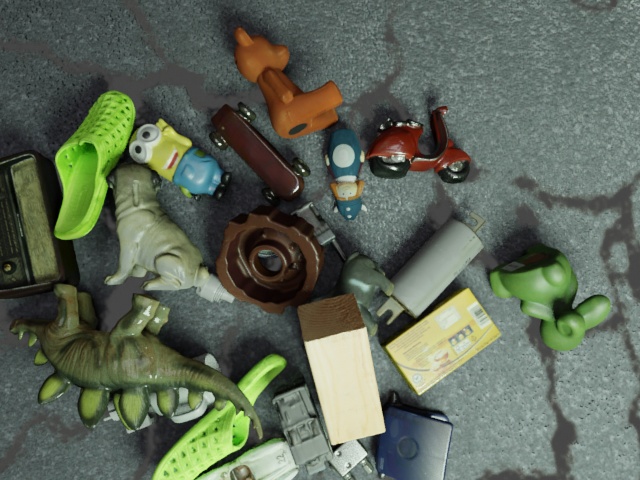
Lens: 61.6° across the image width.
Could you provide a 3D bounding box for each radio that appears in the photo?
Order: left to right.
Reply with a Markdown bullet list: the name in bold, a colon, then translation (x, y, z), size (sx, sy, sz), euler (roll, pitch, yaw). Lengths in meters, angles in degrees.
- **radio**: translation (-0.492, -0.021, 0.886), size (0.131, 0.073, 0.229), euler (-15, 83, -4)

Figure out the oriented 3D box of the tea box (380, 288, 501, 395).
- **tea box**: translation (0.196, 0.164, 0.885), size (0.170, 0.068, 0.098), euler (-33, 84, -5)

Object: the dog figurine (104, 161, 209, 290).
- **dog figurine**: translation (-0.252, -0.024, 0.849), size (0.172, 0.121, 0.190), euler (5, 97, -2)

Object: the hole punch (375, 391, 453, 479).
- **hole punch**: translation (0.150, 0.326, 0.854), size (0.116, 0.092, 0.142), euler (10, 86, 3)

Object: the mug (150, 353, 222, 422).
- **mug**: translation (-0.214, 0.244, 0.849), size (0.107, 0.110, 0.080), euler (-20, 125, 6)

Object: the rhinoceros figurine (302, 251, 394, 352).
- **rhinoceros figurine**: translation (0.039, 0.111, 0.868), size (0.112, 0.073, 0.190), euler (24, 102, -18)

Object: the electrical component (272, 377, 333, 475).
- **electrical component**: translation (-0.026, 0.290, 0.838), size (0.058, 0.115, 0.134), euler (-22, 82, -3)

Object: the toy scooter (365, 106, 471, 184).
- **toy scooter**: translation (0.171, -0.170, 0.928), size (0.184, 0.075, 0.135), euler (4, 82, -5)

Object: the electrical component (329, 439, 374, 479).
- **electrical component**: translation (0.042, 0.352, 0.878), size (0.063, 0.021, 0.094), euler (-39, 86, -6)

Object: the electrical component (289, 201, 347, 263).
- **electrical component**: translation (-0.002, -0.003, 0.901), size (0.048, 0.075, 0.119), euler (-31, 88, -5)

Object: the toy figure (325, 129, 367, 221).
- **toy figure**: translation (0.044, -0.111, 0.927), size (0.064, 0.057, 0.154), euler (-9, 82, 36)

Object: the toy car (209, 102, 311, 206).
- **toy car**: translation (-0.105, -0.149, 0.927), size (0.202, 0.053, 0.089), euler (46, 103, 5)

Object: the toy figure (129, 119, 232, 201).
- **toy figure**: translation (-0.238, -0.128, 0.908), size (0.180, 0.089, 0.082), euler (28, 69, -6)

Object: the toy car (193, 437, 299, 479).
- **toy car**: translation (-0.131, 0.383, 0.851), size (0.202, 0.056, 0.073), euler (-27, 84, -5)

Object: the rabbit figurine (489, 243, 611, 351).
- **rabbit figurine**: translation (0.388, 0.103, 0.873), size (0.121, 0.159, 0.170), euler (-29, 99, -15)

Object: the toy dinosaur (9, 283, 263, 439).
- **toy dinosaur**: translation (-0.293, 0.182, 0.812), size (0.472, 0.105, 0.198), euler (6, 73, 18)

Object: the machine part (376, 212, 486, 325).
- **machine part**: translation (0.189, 0.047, 0.897), size (0.243, 0.079, 0.079), euler (-44, 86, -7)

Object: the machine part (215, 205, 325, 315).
- **machine part**: translation (-0.078, 0.031, 0.858), size (0.180, 0.056, 0.179), euler (6, 115, 14)

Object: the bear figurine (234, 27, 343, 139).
- **bear figurine**: translation (-0.061, -0.275, 0.917), size (0.132, 0.120, 0.196), euler (-23, 78, -9)
